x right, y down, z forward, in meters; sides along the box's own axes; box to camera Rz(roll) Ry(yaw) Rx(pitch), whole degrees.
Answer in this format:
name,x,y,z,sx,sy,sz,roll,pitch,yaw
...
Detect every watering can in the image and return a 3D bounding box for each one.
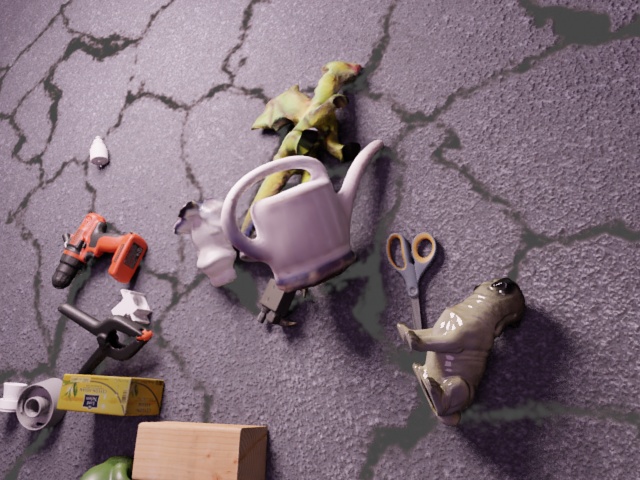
name,x,y,z,sx,sy,sz,roll,pitch,yaw
watering can,0.003,-0.045,0.895,0.351,0.223,0.103,-22,6,-27

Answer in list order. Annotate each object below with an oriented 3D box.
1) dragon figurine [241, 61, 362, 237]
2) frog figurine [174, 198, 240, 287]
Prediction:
name,x,y,z,sx,sy,sz,roll,pitch,yaw
dragon figurine,-0.058,-0.205,1.026,0.120,0.410,0.247,45,1,-42
frog figurine,-0.200,0.002,1.002,0.135,0.160,0.124,-43,-5,34
